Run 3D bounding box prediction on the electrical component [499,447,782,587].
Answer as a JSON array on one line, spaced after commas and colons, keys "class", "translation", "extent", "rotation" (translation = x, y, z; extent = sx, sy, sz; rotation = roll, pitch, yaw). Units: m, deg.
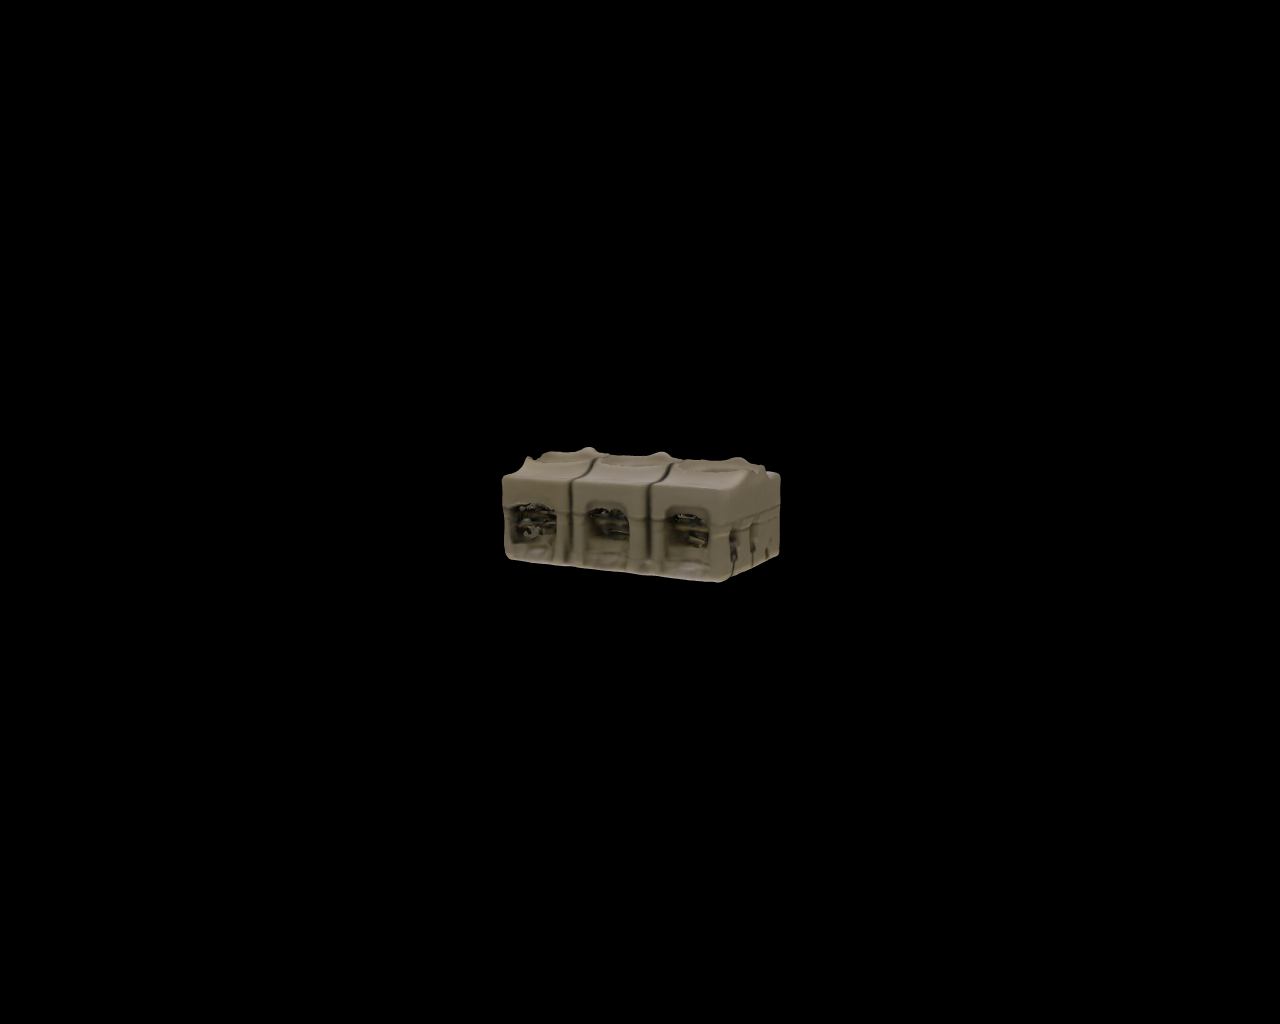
[{"class": "electrical component", "translation": [0.001, -0.003, 0.650], "extent": [0.150, 0.061, 0.089], "rotation": [6, 12, 28]}]
